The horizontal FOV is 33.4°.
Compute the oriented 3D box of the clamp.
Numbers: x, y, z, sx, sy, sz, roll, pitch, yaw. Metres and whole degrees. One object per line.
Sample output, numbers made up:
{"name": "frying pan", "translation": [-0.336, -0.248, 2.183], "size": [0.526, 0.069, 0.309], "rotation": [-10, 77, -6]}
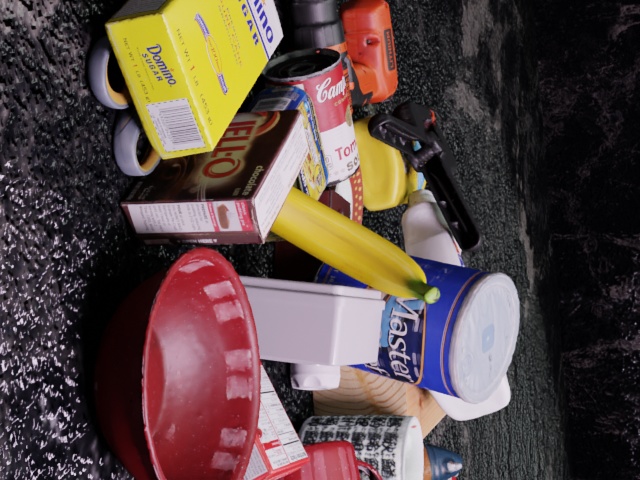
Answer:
{"name": "clamp", "translation": [0.112, -0.080, 1.083], "size": [0.164, 0.036, 0.210], "rotation": [53, 18, -10]}

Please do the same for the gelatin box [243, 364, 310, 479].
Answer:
{"name": "gelatin box", "translation": [-0.050, 0.128, 0.753], "size": [0.089, 0.030, 0.073], "rotation": [63, 15, 13]}

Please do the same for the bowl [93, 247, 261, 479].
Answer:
{"name": "bowl", "translation": [-0.091, 0.086, 0.648], "size": [0.162, 0.055, 0.162], "rotation": [-3, 90, -71]}

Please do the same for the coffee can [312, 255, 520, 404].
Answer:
{"name": "coffee can", "translation": [0.074, 0.064, 0.854], "size": [0.102, 0.141, 0.103], "rotation": [-21, 117, -50]}

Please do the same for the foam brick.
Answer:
{"name": "foam brick", "translation": [-0.006, 0.001, 0.916], "size": [0.053, 0.051, 0.078], "rotation": [31, 58, -67]}

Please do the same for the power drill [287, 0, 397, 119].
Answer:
{"name": "power drill", "translation": [0.019, -0.180, 1.014], "size": [0.187, 0.057, 0.184], "rotation": [-46, 134, -61]}

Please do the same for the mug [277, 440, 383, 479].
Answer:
{"name": "mug", "translation": [0.003, 0.201, 0.823], "size": [0.117, 0.093, 0.081], "rotation": [-1, 71, -31]}

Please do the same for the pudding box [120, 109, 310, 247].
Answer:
{"name": "pudding box", "translation": [-0.064, -0.042, 0.691], "size": [0.113, 0.090, 0.039], "rotation": [-69, 150, -49]}

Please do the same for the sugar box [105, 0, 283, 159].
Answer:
{"name": "sugar box", "translation": [-0.074, -0.136, 0.694], "size": [0.176, 0.048, 0.093], "rotation": [-66, 145, -52]}

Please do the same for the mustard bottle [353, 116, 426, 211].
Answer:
{"name": "mustard bottle", "translation": [0.081, -0.087, 1.173], "size": [0.191, 0.058, 0.096], "rotation": [-17, 94, -70]}

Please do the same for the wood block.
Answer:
{"name": "wood block", "translation": [0.068, 0.143, 1.054], "size": [0.205, 0.090, 0.091], "rotation": [-11, 99, -71]}

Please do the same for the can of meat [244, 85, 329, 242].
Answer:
{"name": "can of meat", "translation": [-0.032, -0.063, 0.842], "size": [0.083, 0.057, 0.102], "rotation": [-63, 145, -58]}

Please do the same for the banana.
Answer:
{"name": "banana", "translation": [0.001, -0.009, 0.777], "size": [0.037, 0.198, 0.069], "rotation": [-60, 173, -13]}

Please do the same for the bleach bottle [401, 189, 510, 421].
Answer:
{"name": "bleach bottle", "translation": [0.118, 0.044, 1.034], "size": [0.102, 0.068, 0.251], "rotation": [57, 17, -47]}

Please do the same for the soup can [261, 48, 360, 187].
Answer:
{"name": "soup can", "translation": [-0.007, -0.103, 0.905], "size": [0.068, 0.069, 0.102], "rotation": [-62, 146, -56]}

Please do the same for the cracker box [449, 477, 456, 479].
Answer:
{"name": "cracker box", "translation": [0.088, 0.307, 1.119], "size": [0.213, 0.072, 0.164], "rotation": [46, 45, -64]}

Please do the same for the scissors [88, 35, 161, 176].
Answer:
{"name": "scissors", "translation": [-0.108, -0.135, 0.693], "size": [0.096, 0.016, 0.201], "rotation": [60, 32, -53]}
